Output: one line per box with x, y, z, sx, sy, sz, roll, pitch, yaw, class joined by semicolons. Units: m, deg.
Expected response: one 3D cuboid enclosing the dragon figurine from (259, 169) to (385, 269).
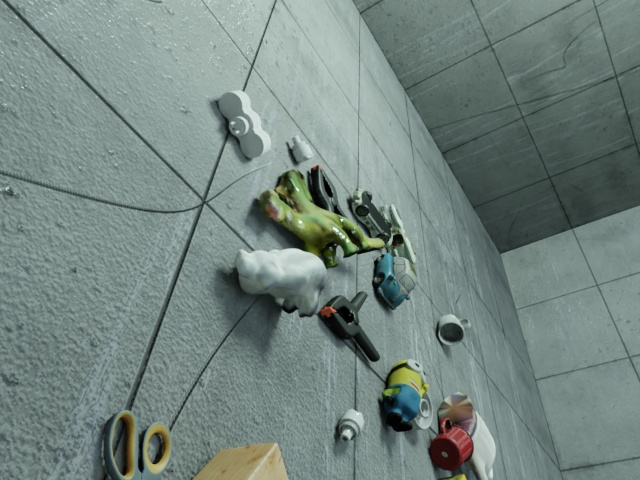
0.003;-0.056;1.120;0.244;0.121;0.412;61;26;9;dragon figurine

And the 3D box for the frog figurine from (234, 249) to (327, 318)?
-0.070;0.051;0.867;0.157;0.123;0.139;43;-1;-25;frog figurine

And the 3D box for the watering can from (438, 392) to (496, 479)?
0.406;0.558;1.357;0.221;0.103;0.355;57;18;-21;watering can
